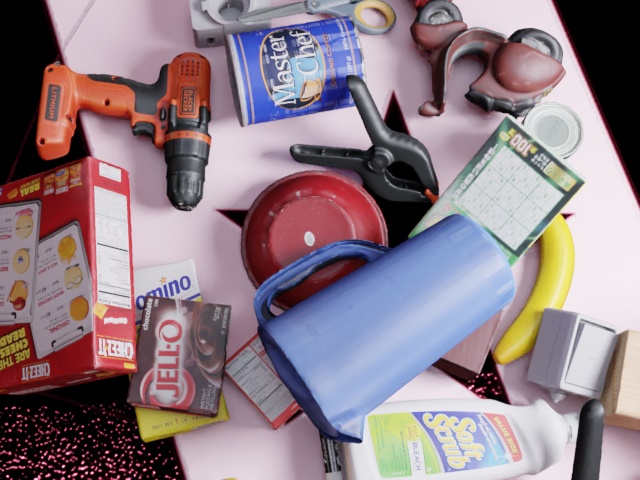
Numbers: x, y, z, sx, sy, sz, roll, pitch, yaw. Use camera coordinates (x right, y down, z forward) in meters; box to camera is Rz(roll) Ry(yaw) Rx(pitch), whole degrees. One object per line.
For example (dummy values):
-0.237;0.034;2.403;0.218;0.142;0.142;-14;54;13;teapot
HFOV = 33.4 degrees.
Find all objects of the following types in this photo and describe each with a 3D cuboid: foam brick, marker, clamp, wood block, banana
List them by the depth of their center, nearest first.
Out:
0.267;0.267;1.071;0.164;0.036;0.210;41;91;-24;clamp
0.011;0.221;1.104;0.020;0.020;0.121;-8;83;-5;marker
0.401;0.164;1.112;0.206;0.090;0.091;13;75;0;wood block
0.155;0.103;1.135;0.051;0.053;0.078;23;74;4;foam brick
0.065;-0.102;1.161;0.171;0.120;0.039;24;38;-11;clamp
0.239;0.046;1.165;0.070;0.037;0.198;10;73;13;banana

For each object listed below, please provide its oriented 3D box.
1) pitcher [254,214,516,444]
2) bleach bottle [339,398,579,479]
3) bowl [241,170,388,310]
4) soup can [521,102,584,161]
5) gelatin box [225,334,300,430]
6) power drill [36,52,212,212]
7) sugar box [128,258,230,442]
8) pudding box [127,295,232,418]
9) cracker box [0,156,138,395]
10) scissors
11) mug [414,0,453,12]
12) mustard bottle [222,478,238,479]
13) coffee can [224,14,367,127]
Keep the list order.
0.063;0.071;1.055;0.242;0.145;0.149;-33;110;-13;pitcher
0.148;0.203;1.103;0.250;0.068;0.102;-7;73;-8;bleach bottle
-0.007;0.001;1.137;0.162;0.055;0.162;0;85;3;bowl
0.243;-0.102;1.170;0.068;0.102;0.068;1;75;-3;soup can
-0.050;0.143;1.125;0.073;0.030;0.089;-42;81;-11;gelatin box
-0.213;-0.122;1.177;0.187;0.057;0.184;3;71;-5;power drill
-0.159;0.114;1.119;0.093;0.048;0.176;-13;77;-7;sugar box
-0.139;0.117;1.074;0.090;0.039;0.113;7;71;0;pudding box
-0.268;0.040;1.084;0.164;0.072;0.214;-14;73;30;cracker box
0.008;-0.254;1.219;0.201;0.016;0.096;-34;87;-27;scissors
0.133;-0.331;1.229;0.117;0.093;0.081;-41;74;18;mug
-0.163;0.304;1.060;0.191;0.058;0.096;-12;75;-6;mustard bottle
-0.028;-0.187;1.179;0.140;0.103;0.103;-11;75;-6;coffee can
